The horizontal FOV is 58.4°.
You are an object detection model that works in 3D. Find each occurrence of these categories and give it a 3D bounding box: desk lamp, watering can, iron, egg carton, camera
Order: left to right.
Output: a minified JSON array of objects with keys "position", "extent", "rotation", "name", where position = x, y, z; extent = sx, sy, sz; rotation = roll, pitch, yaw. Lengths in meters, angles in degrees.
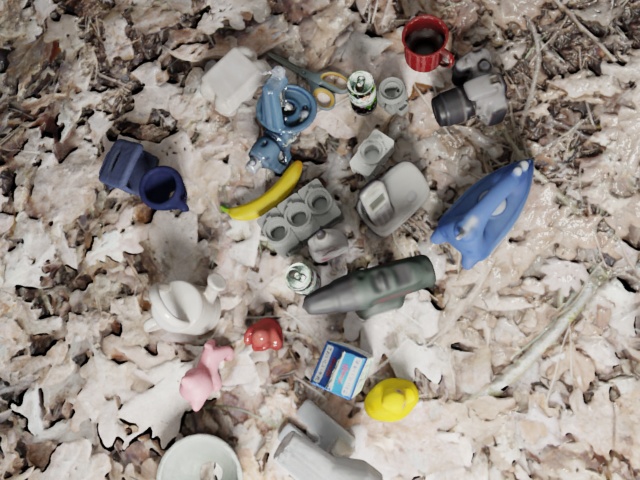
[{"position":[-0.259,0.120,1.081],"extent":[0.100,0.194,0.173],"rotation":[37,86,14],"name":"watering can"},{"position":[-0.180,-0.340,1.224],"extent":[0.150,0.069,0.107],"rotation":[-45,76,-2],"name":"egg carton"},{"position":[0.006,0.386,0.979],"extent":[0.203,0.214,0.118],"rotation":[37,86,14],"name":"desk lamp"},{"position":[0.287,-0.292,1.129],"extent":[0.136,0.101,0.143],"rotation":[-19,77,4],"name":"camera"},{"position":[0.322,-0.074,1.060],"extent":[0.118,0.141,0.258],"rotation":[40,87,14],"name":"iron"}]

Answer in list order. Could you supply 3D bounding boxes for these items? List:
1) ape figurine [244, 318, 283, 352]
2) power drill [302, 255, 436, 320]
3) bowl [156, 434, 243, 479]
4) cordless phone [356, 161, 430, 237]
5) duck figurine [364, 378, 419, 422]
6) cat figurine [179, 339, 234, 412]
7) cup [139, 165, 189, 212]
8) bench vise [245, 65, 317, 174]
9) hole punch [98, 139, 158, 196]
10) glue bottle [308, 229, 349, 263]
[{"position":[-0.109,0.185,1.098],"extent":[0.077,0.092,0.076],"rotation":[28,84,13],"name":"ape figurine"},{"position":[0.092,0.093,1.027],"extent":[0.229,0.208,0.075],"rotation":[-20,76,4],"name":"power drill"},{"position":[-0.215,0.445,1.072],"extent":[0.167,0.075,0.167],"rotation":[-2,79,8],"name":"bowl"},{"position":[0.133,-0.091,1.069],"extent":[0.094,0.185,0.147],"rotation":[44,88,14],"name":"cordless phone"},{"position":[0.130,0.294,1.045],"extent":[0.104,0.086,0.077],"rotation":[-21,76,4],"name":"duck figurine"},{"position":[-0.224,0.254,1.088],"extent":[0.067,0.118,0.128],"rotation":[16,82,11],"name":"cat figurine"},{"position":[-0.302,-0.090,1.179],"extent":[0.117,0.095,0.092],"rotation":[38,87,14],"name":"cup"},{"position":[-0.076,-0.228,1.109],"extent":[0.121,0.220,0.207],"rotation":[11,81,11],"name":"bench vise"},{"position":[-0.416,-0.156,1.211],"extent":[0.101,0.091,0.109],"rotation":[20,83,12],"name":"hole punch"},{"position":[0.010,0.004,1.075],"extent":[0.078,0.173,0.037],"rotation":[-28,76,2],"name":"glue bottle"}]
